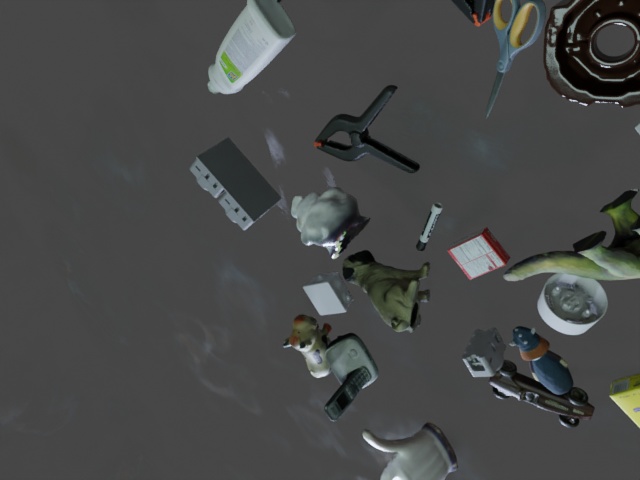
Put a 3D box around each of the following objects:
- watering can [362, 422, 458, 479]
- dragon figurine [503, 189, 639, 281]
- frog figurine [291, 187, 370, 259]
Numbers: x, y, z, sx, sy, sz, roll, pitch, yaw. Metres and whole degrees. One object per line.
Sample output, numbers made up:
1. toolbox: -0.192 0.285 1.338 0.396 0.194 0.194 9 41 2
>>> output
1. watering can: 0.226 0.538 1.263 0.104 0.227 0.342 12 129 53
2. dragon figurine: 0.507 0.042 0.762 0.242 0.125 0.403 42 139 -8
3. frog figurine: 0.003 -0.054 1.070 0.161 0.123 0.136 39 104 20
